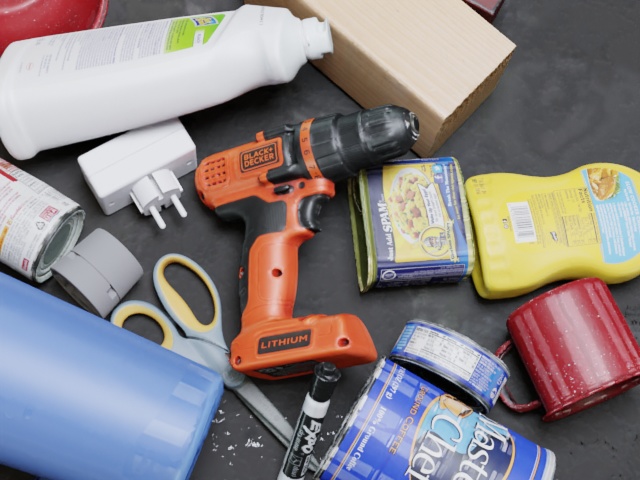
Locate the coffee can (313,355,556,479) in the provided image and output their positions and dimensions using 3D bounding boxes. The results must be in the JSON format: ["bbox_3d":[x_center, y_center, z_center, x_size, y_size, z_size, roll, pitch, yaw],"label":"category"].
[{"bbox_3d":[0.080,0.161,0.757,0.140,0.103,0.102,30,74,5],"label":"coffee can"}]

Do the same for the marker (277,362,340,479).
[{"bbox_3d":[-0.008,0.133,0.758,0.020,0.121,0.020,11,34,-8],"label":"marker"}]

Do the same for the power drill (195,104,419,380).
[{"bbox_3d":[-0.005,0.001,0.783,0.185,0.057,0.187,-15,67,27],"label":"power drill"}]

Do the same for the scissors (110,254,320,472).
[{"bbox_3d":[-0.087,0.105,0.806,0.096,0.016,0.202,-25,77,-12],"label":"scissors"}]

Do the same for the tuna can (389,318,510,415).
[{"bbox_3d":[0.094,0.094,0.787,0.086,0.086,0.033,29,75,4],"label":"tuna can"}]

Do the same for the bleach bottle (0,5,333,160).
[{"bbox_3d":[-0.115,-0.128,0.807,0.251,0.068,0.102,-9,41,7],"label":"bleach bottle"}]

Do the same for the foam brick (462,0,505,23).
[{"bbox_3d":[0.123,-0.199,0.880,0.053,0.078,0.051,30,73,2],"label":"foam brick"}]

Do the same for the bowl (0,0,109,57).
[{"bbox_3d":[-0.255,-0.212,0.867,0.162,0.055,0.162,1,73,-4],"label":"bowl"}]

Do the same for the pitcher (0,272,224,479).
[{"bbox_3d":[-0.200,0.111,0.748,0.243,0.149,0.145,22,58,-1],"label":"pitcher"}]

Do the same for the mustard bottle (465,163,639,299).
[{"bbox_3d":[0.211,-0.012,0.841,0.191,0.058,0.096,-7,69,-6],"label":"mustard bottle"}]

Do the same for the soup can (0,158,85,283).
[{"bbox_3d":[-0.238,-0.021,0.805,0.102,0.068,0.068,30,74,4],"label":"soup can"}]

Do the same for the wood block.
[{"bbox_3d":[0.043,-0.173,0.860,0.206,0.090,0.090,41,75,8],"label":"wood block"}]

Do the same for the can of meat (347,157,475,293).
[{"bbox_3d":[0.070,-0.014,0.832,0.084,0.057,0.102,-4,74,-7],"label":"can of meat"}]

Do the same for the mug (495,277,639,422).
[{"bbox_3d":[0.182,0.086,0.802,0.117,0.093,0.081,-32,69,24],"label":"mug"}]
